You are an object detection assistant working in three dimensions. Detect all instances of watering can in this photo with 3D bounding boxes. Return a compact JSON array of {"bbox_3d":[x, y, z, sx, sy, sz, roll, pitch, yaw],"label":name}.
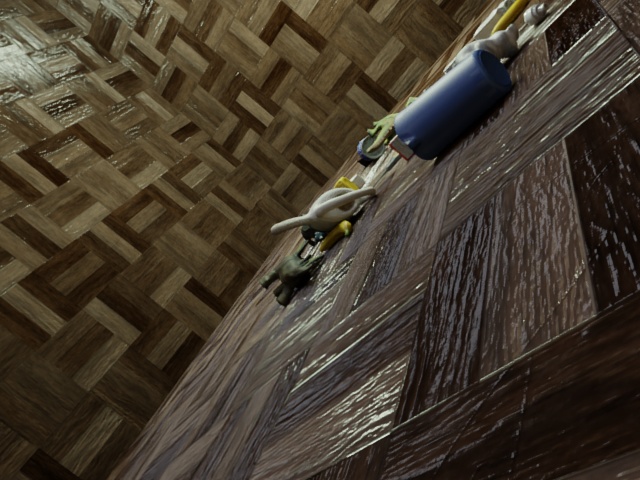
[{"bbox_3d":[0.005,-0.078,1.554,0.349,0.104,0.222,-23,-7,-13],"label":"watering can"}]

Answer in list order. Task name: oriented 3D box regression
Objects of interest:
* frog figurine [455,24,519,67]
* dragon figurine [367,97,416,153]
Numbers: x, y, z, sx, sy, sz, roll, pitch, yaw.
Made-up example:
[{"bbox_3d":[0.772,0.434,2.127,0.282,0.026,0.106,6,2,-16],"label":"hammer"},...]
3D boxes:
[{"bbox_3d":[0.409,-0.460,1.255,0.157,0.123,0.138,-60,-18,21],"label":"frog figurine"},{"bbox_3d":[0.323,-0.482,2.069,0.239,0.121,0.419,-36,14,34],"label":"dragon figurine"}]
